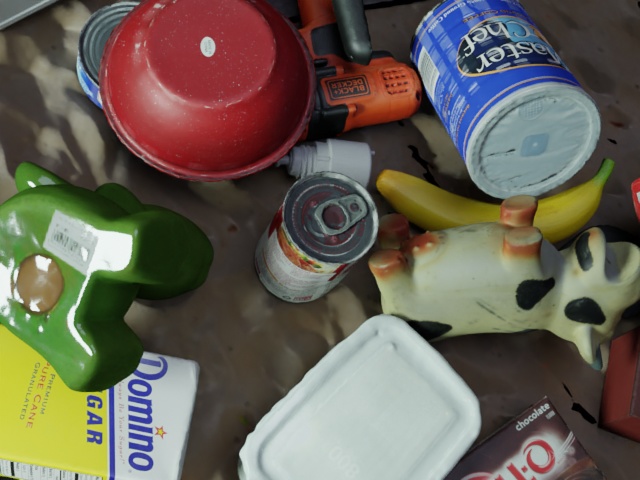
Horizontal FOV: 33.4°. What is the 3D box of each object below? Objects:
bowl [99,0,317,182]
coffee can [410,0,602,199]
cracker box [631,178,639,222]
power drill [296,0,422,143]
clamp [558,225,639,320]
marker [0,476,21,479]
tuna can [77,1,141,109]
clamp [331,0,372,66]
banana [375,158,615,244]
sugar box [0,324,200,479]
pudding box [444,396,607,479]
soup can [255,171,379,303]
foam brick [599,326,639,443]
[{"bbox_3d":[-0.079,-0.126,0.768,0.162,0.055,0.162,2,72,-7],"label":"bowl"},{"bbox_3d":[0.138,-0.114,0.818,0.102,0.103,0.140,-3,43,-17],"label":"coffee can"},{"bbox_3d":[0.354,0.020,0.846,0.213,0.072,0.164,-1,71,-38],"label":"cracker box"},{"bbox_3d":[-0.027,-0.166,0.848,0.184,0.057,0.188,-11,76,-19],"label":"power drill"},{"bbox_3d":[0.261,0.019,0.870,0.171,0.039,0.120,13,58,-13],"label":"clamp"},{"bbox_3d":[-0.168,0.152,0.711,0.121,0.020,0.020,-15,75,-20],"label":"marker"},{"bbox_3d":[-0.142,-0.137,0.815,0.086,0.034,0.086,5,70,-14],"label":"tuna can"},{"bbox_3d":[0.013,-0.243,0.831,0.210,0.036,0.164,38,67,-1],"label":"clamp"},{"bbox_3d":[0.141,-0.025,0.848,0.197,0.037,0.069,-4,86,-12],"label":"banana"},{"bbox_3d":[-0.172,0.110,0.697,0.176,0.048,0.093,10,57,-5],"label":"sugar box"},{"bbox_3d":[0.146,0.183,0.777,0.113,0.039,0.090,-31,81,-23],"label":"pudding box"},{"bbox_3d":[-0.005,0.001,0.766,0.068,0.102,0.068,5,70,-14],"label":"soup can"},{"bbox_3d":[0.255,0.113,0.826,0.053,0.051,0.078,19,67,-9],"label":"foam brick"}]
